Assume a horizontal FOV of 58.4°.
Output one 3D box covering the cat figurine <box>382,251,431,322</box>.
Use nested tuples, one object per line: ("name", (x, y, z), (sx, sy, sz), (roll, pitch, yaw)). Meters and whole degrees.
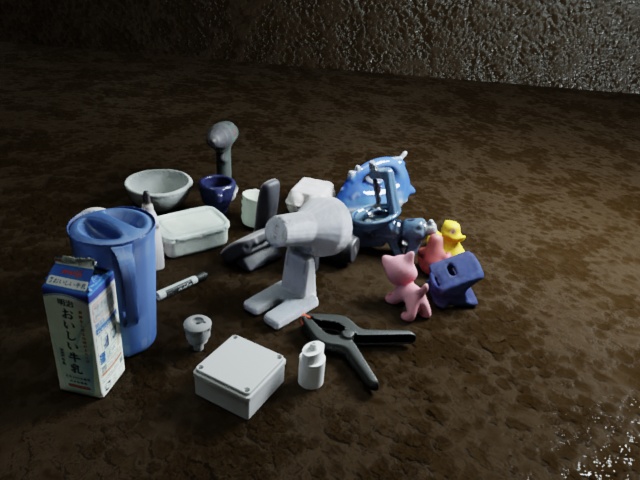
("cat figurine", (0.175, 0.082, 1.152), (0.067, 0.118, 0.127), (-11, 33, -26))

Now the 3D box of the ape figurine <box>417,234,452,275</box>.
("ape figurine", (0.258, 0.028, 1.288), (0.077, 0.092, 0.076), (19, 32, 23))

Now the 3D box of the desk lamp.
("desk lamp", (-0.040, 0.032, 1.110), (0.117, 0.214, 0.204), (25, 35, 32))

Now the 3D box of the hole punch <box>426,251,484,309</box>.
("hole punch", (0.280, 0.080, 1.199), (0.101, 0.091, 0.108), (1, 30, -7))

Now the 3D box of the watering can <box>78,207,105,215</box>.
("watering can", (-0.413, 0.022, 1.091), (0.101, 0.194, 0.172), (-5, 31, -16))

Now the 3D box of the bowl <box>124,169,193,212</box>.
("bowl", (-0.409, -0.118, 1.462), (0.167, 0.075, 0.167), (4, 29, -2))

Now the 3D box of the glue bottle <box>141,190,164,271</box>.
("glue bottle", (-0.358, -0.024, 1.201), (0.037, 0.173, 0.077), (-18, 36, -34))

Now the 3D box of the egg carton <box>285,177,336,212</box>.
("egg carton", (-0.023, -0.111, 1.515), (0.107, 0.069, 0.150), (13, 30, 13))

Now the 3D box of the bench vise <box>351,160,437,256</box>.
("bench vise", (0.166, -0.073, 1.322), (0.207, 0.220, 0.121), (4, 29, -1))

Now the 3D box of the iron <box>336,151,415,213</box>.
("iron", (0.140, -0.158, 1.550), (0.259, 0.141, 0.118), (-16, 35, -32))

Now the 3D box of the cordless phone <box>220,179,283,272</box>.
("cordless phone", (-0.143, -0.039, 1.249), (0.093, 0.185, 0.148), (23, 34, 29))

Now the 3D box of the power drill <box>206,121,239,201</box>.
("power drill", (-0.259, -0.215, 1.521), (0.075, 0.208, 0.229), (4, 29, -1))

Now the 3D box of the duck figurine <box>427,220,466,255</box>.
("duck figurine", (0.304, -0.007, 1.363), (0.078, 0.086, 0.104), (-16, 36, -33))

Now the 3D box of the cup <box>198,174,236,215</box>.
("cup", (-0.255, -0.100, 1.433), (0.092, 0.095, 0.117), (-4, 30, -15))

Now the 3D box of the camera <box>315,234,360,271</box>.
("camera", (0.012, 0.005, 1.282), (0.136, 0.101, 0.143), (16, 31, 18))
